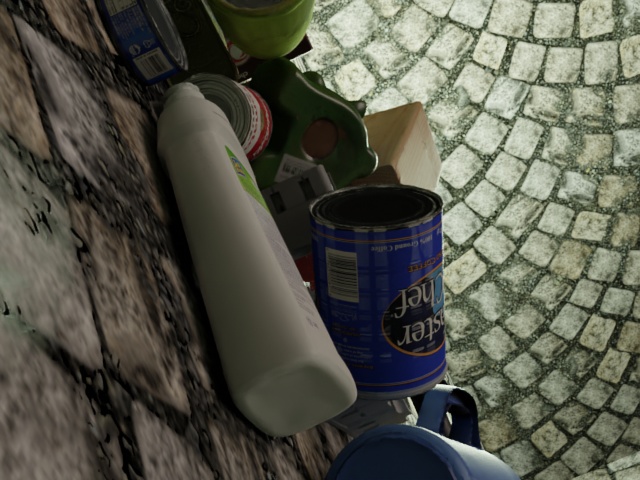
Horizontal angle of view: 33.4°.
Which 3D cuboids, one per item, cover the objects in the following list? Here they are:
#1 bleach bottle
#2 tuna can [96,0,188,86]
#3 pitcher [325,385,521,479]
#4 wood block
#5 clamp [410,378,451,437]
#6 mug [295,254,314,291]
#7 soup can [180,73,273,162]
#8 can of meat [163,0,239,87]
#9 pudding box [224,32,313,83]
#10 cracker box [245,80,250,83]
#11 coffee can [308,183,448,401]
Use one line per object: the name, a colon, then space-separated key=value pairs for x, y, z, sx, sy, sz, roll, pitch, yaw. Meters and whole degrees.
bleach bottle: x=-0.055 y=-0.001 z=0.707 sx=0.251 sy=0.068 sz=0.102 roll=67 pitch=5 yaw=32
tuna can: x=-0.130 y=-0.157 z=0.781 sx=0.086 sy=0.034 sz=0.086 roll=-25 pitch=90 yaw=-84
pitcher: x=0.086 y=0.200 z=0.821 sx=0.149 sy=0.145 sz=0.242 roll=53 pitch=3 yaw=25
wood block: x=0.068 y=-0.068 z=1.155 sx=0.206 sy=0.090 sz=0.091 roll=-62 pitch=135 yaw=-62
clamp: x=0.084 y=0.109 z=0.997 sx=0.120 sy=0.039 sz=0.171 roll=-91 pitch=157 yaw=-76
mug: x=-0.007 y=0.001 z=1.033 sx=0.081 sy=0.093 sz=0.117 roll=-83 pitch=170 yaw=-69
soup can: x=-0.078 y=-0.092 z=0.829 sx=0.102 sy=0.068 sz=0.068 roll=-27 pitch=93 yaw=-83
can of meat: x=-0.115 y=-0.177 z=0.893 sx=0.084 sy=0.057 sz=0.102 roll=-109 pitch=172 yaw=-53
pudding box: x=-0.075 y=-0.218 z=1.123 sx=0.039 sy=0.113 sz=0.090 roll=-89 pitch=155 yaw=-83
cracker box: x=-0.027 y=-0.136 z=1.423 sx=0.213 sy=0.072 sz=0.164 roll=-26 pitch=92 yaw=-83
coffee can: x=0.046 y=0.038 z=0.824 sx=0.103 sy=0.103 sz=0.140 roll=-97 pitch=-177 yaw=-69
